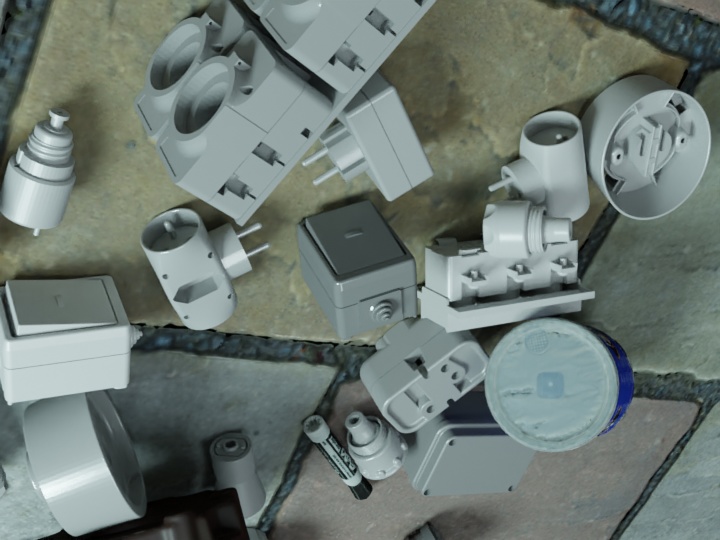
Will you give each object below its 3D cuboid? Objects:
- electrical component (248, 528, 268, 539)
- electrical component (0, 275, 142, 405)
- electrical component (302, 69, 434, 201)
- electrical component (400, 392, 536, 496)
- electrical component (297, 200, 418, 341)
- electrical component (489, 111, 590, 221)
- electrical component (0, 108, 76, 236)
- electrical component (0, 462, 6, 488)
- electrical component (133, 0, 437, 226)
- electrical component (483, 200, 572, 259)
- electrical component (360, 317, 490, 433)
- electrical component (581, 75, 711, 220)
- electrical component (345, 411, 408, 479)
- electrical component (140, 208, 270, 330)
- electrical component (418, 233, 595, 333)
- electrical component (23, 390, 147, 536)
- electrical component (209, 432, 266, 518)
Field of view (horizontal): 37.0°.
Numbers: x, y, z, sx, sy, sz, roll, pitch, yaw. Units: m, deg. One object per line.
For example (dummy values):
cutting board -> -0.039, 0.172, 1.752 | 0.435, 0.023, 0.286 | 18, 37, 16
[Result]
electrical component -> -0.106, 0.273, 0.953 | 0.080, 0.051, 0.080 | -14, 130, -18
electrical component -> -0.193, 0.041, 0.718 | 0.096, 0.061, 0.061 | -7, 128, -24
electrical component -> -0.003, -0.085, 0.731 | 0.076, 0.047, 0.083 | -32, 134, -2
electrical component -> 0.098, 0.156, 0.966 | 0.113, 0.057, 0.078 | 4, 122, -31
electrical component -> 0.000, 0.000, 0.765 | 0.062, 0.096, 0.061 | -17, 131, -15
electrical component -> 0.134, -0.070, 0.817 | 0.079, 0.044, 0.077 | -25, 133, -8
electrical component -> -0.193, -0.061, 0.653 | 0.040, 0.040, 0.078 | 8, 121, -32
electrical component -> -0.279, 0.132, 0.756 | 0.043, 0.043, 0.081 | -19, 132, -14
electrical component -> -0.048, -0.134, 0.628 | 0.186, 0.105, 0.060 | -48, 132, 12
electrical component -> 0.124, -0.030, 0.789 | 0.062, 0.043, 0.043 | 1, 136, 20
electrical component -> 0.051, 0.078, 0.879 | 0.095, 0.059, 0.053 | -38, 133, 3
electrical component -> 0.218, -0.097, 0.827 | 0.099, 0.064, 0.099 | -15, 130, -18
electrical component -> 0.009, 0.146, 0.921 | 0.048, 0.048, 0.062 | -34, 127, 0
electrical component -> -0.101, -0.008, 0.742 | 0.079, 0.043, 0.077 | -26, 133, -8
electrical component -> 0.112, 0.005, 0.850 | 0.121, 0.079, 0.063 | -8, 106, -23
electrical component -> -0.200, 0.135, 0.760 | 0.060, 0.108, 0.108 | -22, 132, -4
electrical component -> -0.102, 0.166, 0.879 | 0.044, 0.044, 0.065 | -16, 126, -17
